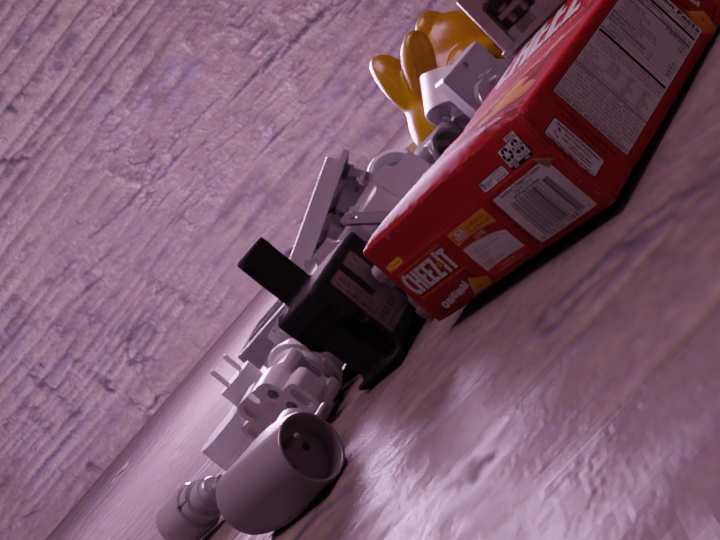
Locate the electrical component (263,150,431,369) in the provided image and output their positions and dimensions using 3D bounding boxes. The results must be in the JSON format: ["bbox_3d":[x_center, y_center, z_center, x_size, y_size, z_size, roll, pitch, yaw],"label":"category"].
[{"bbox_3d":[0.000,0.000,0.845,0.186,0.060,0.105,-55,-4,-40],"label":"electrical component"}]

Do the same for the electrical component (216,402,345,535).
[{"bbox_3d":[-0.040,0.108,0.635,0.077,0.043,0.079,-45,7,41],"label":"electrical component"}]

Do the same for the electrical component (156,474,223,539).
[{"bbox_3d":[-0.124,0.180,0.819,0.078,0.040,0.040,-46,7,35],"label":"electrical component"}]

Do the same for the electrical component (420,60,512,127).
[{"bbox_3d":[0.108,-0.174,1.039,0.099,0.099,0.064,144,127,-67],"label":"electrical component"}]

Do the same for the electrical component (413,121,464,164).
[{"bbox_3d":[0.075,-0.094,1.011,0.059,0.054,0.095,-44,8,45],"label":"electrical component"}]

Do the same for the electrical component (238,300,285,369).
[{"bbox_3d":[-0.066,0.055,1.103,0.108,0.056,0.108,-48,6,10],"label":"electrical component"}]

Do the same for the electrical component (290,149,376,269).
[{"bbox_3d":[-0.018,-0.035,0.974,0.078,0.063,0.121,95,-169,-59],"label":"electrical component"}]

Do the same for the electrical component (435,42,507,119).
[{"bbox_3d":[0.117,-0.156,0.940,0.047,0.083,0.076,-50,6,-4],"label":"electrical component"}]

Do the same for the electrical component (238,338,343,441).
[{"bbox_3d":[-0.046,0.085,0.763,0.078,0.058,0.057,-45,11,42],"label":"electrical component"}]

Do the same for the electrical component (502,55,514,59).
[{"bbox_3d":[0.203,-0.253,1.047,0.108,0.056,0.109,-53,7,-33],"label":"electrical component"}]

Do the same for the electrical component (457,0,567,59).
[{"bbox_3d":[0.143,-0.224,0.781,0.105,0.060,0.186,-45,-2,27],"label":"electrical component"}]

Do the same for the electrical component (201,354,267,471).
[{"bbox_3d":[-0.094,0.103,0.922,0.138,0.074,0.052,-54,7,-35],"label":"electrical component"}]

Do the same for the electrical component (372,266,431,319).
[{"bbox_3d":[0.053,-0.020,0.712,0.055,0.050,0.089,-46,7,32],"label":"electrical component"}]

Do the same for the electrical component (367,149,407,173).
[{"bbox_3d":[0.026,-0.045,1.060,0.138,0.052,0.073,-65,-31,-29],"label":"electrical component"}]

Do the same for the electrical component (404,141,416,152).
[{"bbox_3d":[0.061,-0.117,1.207,0.099,0.064,0.099,-49,6,6],"label":"electrical component"}]
